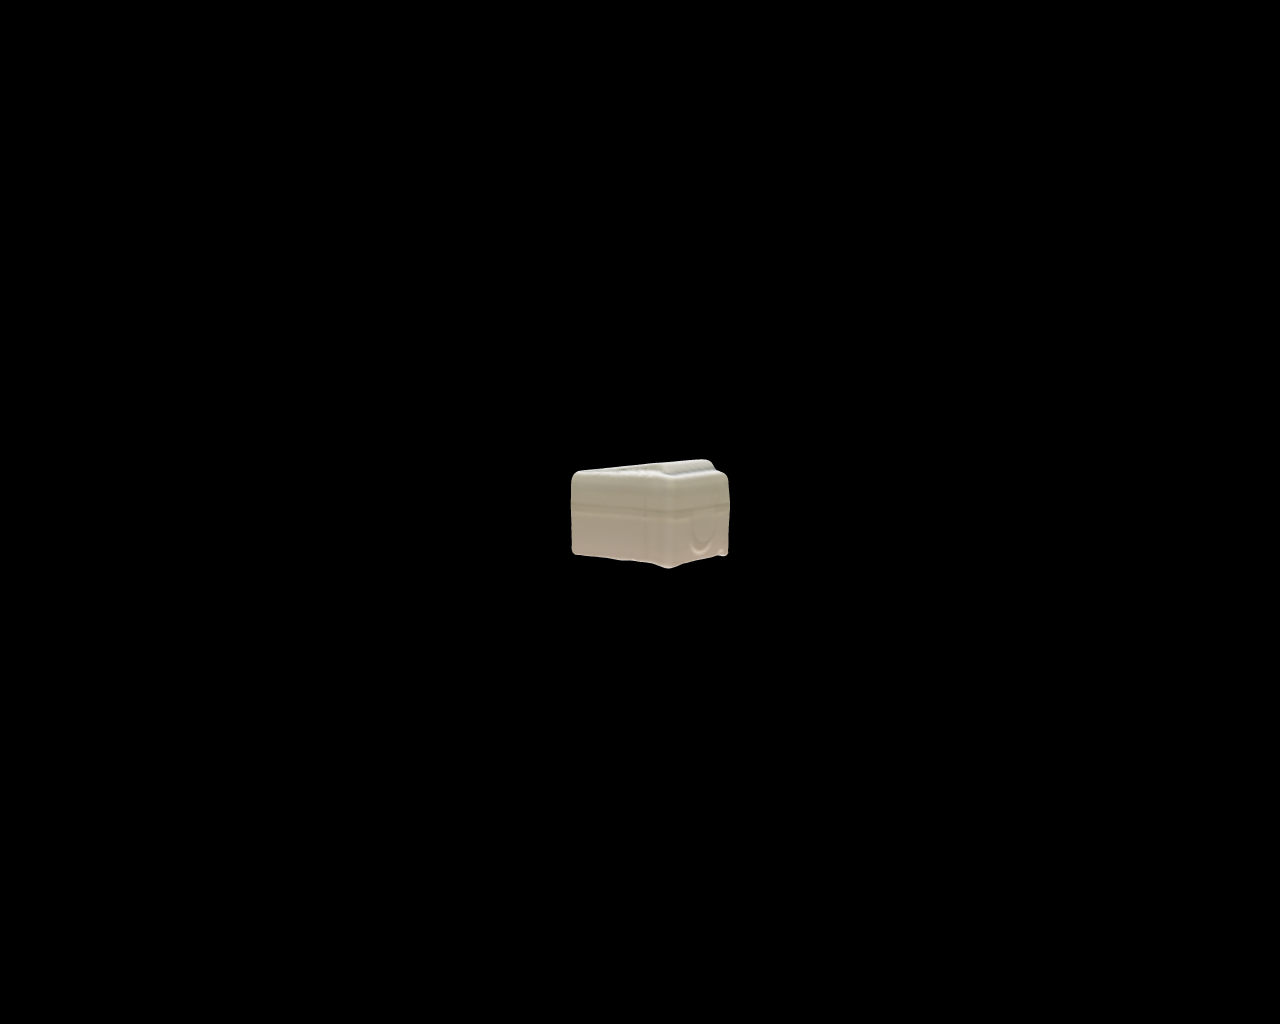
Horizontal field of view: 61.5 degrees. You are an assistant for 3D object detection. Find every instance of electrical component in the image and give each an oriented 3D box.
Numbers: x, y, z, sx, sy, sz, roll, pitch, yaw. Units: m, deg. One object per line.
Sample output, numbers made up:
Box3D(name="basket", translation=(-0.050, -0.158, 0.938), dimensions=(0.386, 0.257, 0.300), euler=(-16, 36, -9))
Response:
Box3D(name="electrical component", translation=(0.001, -0.003, 0.650), dimensions=(0.096, 0.061, 0.062), euler=(5, 8, 40))
